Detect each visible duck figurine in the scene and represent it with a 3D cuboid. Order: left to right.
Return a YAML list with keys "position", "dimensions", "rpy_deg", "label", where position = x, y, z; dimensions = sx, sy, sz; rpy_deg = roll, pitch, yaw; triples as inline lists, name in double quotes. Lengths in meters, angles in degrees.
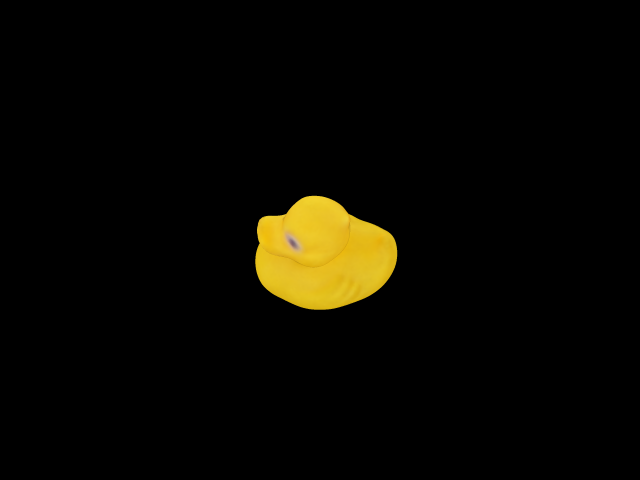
- position: [0.004, 0.001, 0.400]
  dimensions: [0.104, 0.086, 0.077]
  rpy_deg: [0, 65, 0]
  label: "duck figurine"
